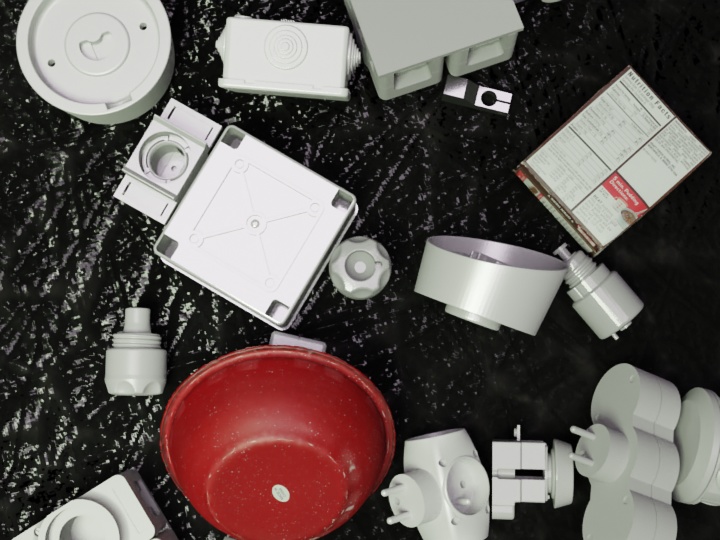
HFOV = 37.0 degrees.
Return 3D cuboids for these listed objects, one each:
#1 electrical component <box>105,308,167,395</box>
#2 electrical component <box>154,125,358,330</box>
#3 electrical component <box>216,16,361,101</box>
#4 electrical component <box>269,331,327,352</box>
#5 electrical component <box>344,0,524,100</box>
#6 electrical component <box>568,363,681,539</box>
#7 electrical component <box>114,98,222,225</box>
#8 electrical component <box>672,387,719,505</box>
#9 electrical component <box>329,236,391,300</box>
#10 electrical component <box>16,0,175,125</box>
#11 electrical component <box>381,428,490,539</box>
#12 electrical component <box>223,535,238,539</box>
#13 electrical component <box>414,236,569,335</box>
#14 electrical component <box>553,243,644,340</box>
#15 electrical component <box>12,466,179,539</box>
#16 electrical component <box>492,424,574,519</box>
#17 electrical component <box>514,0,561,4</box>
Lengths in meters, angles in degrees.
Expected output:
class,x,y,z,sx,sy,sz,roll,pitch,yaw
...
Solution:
class,x,y,z,sx,sy,sz,roll,pitch,yaw
electrical component,-0.159,0.058,0.767,0.043,0.043,0.062,0,83,0
electrical component,-0.073,-0.029,0.770,0.109,0.056,0.108,30,85,2
electrical component,-0.050,-0.149,0.762,0.100,0.099,0.048,5,97,0
electrical component,-0.031,0.084,0.764,0.077,0.047,0.065,13,85,0
electrical component,0.033,-0.228,0.780,0.105,0.060,0.186,-19,79,-2
electrical component,0.172,0.127,0.730,0.074,0.052,0.138,23,60,-21
electrical component,-0.135,-0.075,0.770,0.042,0.064,0.081,30,85,1
electrical component,0.247,0.125,0.746,0.051,0.080,0.080,13,84,-4
electrical component,0.000,0.000,0.764,0.043,0.062,0.043,0,84,0
electrical component,-0.186,-0.158,0.779,0.108,0.060,0.108,0,84,0
electrical component,0.047,0.155,0.747,0.079,0.044,0.077,-8,83,-39
electrical component,-0.076,0.207,0.755,0.046,0.040,0.040,18,84,6
electrical component,0.089,0.006,0.749,0.099,0.099,0.064,20,91,2
electrical component,0.169,0.014,0.775,0.040,0.040,0.078,-40,86,-4
electrical component,-0.161,0.225,0.741,0.089,0.061,0.150,-32,85,-3
electrical component,0.122,0.143,0.760,0.055,0.048,0.066,0,84,7
electrical component,0.149,-0.244,0.745,0.089,0.150,0.061,-19,84,-2
